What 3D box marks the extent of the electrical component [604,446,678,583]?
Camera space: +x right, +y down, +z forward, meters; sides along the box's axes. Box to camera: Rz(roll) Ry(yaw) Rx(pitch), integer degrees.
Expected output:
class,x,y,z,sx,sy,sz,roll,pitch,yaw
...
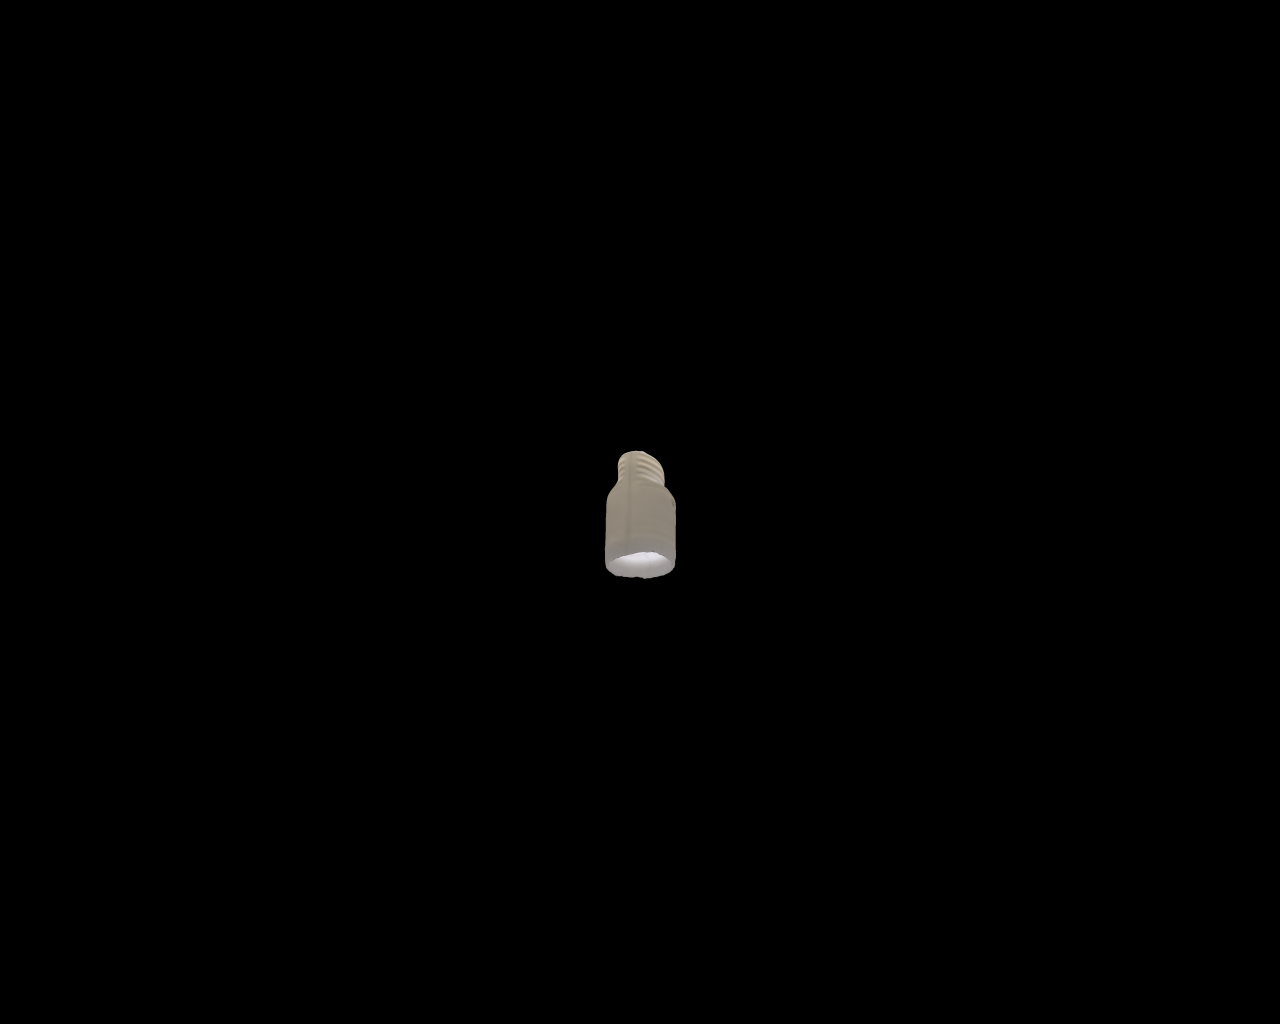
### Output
class,x,y,z,sx,sy,sz,roll,pitch,yaw
electrical component,0.001,-0.003,0.650,0.043,0.081,0.043,0,-26,0
